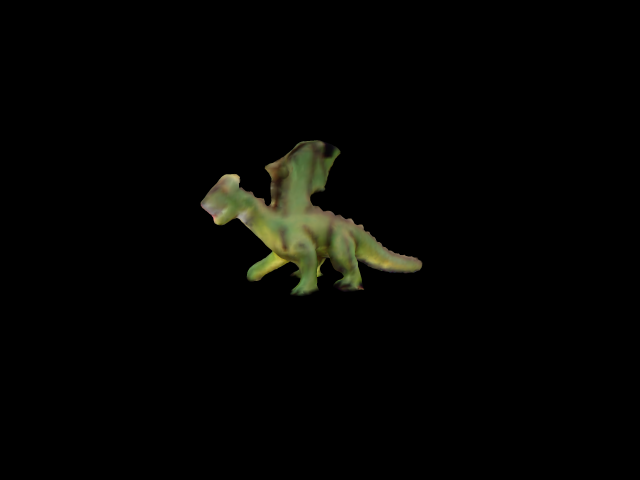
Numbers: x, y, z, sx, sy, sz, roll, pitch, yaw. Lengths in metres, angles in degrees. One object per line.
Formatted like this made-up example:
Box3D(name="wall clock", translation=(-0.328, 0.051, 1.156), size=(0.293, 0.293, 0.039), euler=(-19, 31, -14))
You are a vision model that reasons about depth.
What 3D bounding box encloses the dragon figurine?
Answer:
Box3D(name="dragon figurine", translation=(0.003, -0.043, 0.850), size=(0.411, 0.241, 0.122), euler=(-5, 9, -29))
